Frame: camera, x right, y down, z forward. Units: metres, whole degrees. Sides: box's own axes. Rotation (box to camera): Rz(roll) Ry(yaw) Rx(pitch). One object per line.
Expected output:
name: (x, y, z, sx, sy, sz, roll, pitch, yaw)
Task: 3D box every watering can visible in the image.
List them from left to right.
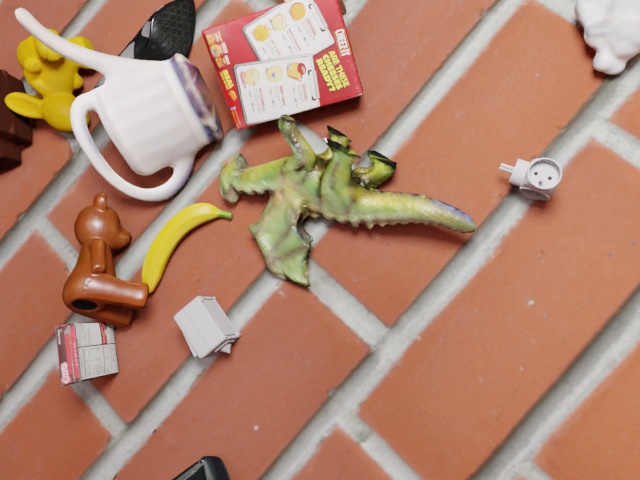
watering can: (-0.295, -0.227, 0.819, 0.225, 0.105, 0.342, -27, 116, -7)

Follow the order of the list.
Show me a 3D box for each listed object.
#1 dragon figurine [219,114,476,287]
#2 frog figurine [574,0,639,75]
dragon figurine: (0.002, -0.040, 0.797, 0.413, 0.123, 0.240, 35, 107, 18)
frog figurine: (0.442, -0.324, 0.740, 0.137, 0.125, 0.156, -3, 117, 5)
